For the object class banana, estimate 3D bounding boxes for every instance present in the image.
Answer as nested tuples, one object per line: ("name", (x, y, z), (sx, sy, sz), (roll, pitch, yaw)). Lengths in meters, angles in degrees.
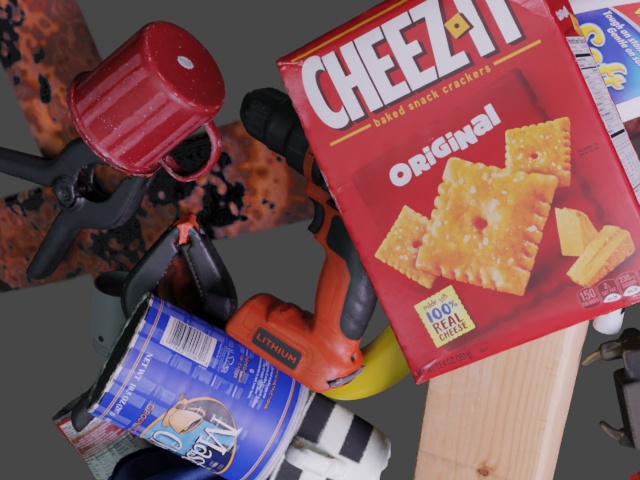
("banana", (0.051, 0.071, 0.806), (0.069, 0.037, 0.198), (49, 124, 0))

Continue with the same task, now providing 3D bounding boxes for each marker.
("marker", (0.203, 0.007, 0.711), (0.020, 0.020, 0.121), (16, 118, 20))

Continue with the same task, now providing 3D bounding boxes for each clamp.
("clamp", (-0.203, -0.031, 0.890), (0.172, 0.039, 0.120), (-7, 109, 29))
("clamp", (-0.109, 0.083, 0.881), (0.164, 0.036, 0.210), (13, 109, -6))

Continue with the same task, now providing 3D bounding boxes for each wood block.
("wood block", (0.129, 0.095, 0.746), (0.091, 0.090, 0.206), (16, 118, 19))

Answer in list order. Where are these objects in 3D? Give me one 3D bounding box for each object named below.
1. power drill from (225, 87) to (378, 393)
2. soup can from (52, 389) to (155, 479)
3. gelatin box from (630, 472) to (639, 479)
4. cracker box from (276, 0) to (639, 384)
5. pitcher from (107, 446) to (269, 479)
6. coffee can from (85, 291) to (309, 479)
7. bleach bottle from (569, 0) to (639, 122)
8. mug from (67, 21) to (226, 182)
("power drill", (-0.005, 0.001, 0.775), (0.185, 0.057, 0.188), (32, 116, 24))
("soup can", (-0.184, 0.183, 0.958), (0.069, 0.068, 0.102), (-29, 97, 34))
("gelatin box", (0.265, 0.173, 0.721), (0.089, 0.030, 0.073), (32, 131, -33))
("cracker box", (0.091, -0.044, 0.623), (0.164, 0.072, 0.214), (-24, 90, 26))
("pitcher", (-0.103, 0.303, 0.897), (0.149, 0.144, 0.243), (8, 101, 18))
("coffee can", (-0.093, 0.116, 0.819), (0.140, 0.102, 0.103), (29, 125, -12))
("bleach bottle", (0.170, -0.121, 0.646), (0.251, 0.068, 0.102), (-19, 100, 29))
("mug", (-0.117, -0.097, 0.786), (0.082, 0.093, 0.117), (-33, 94, 30))
